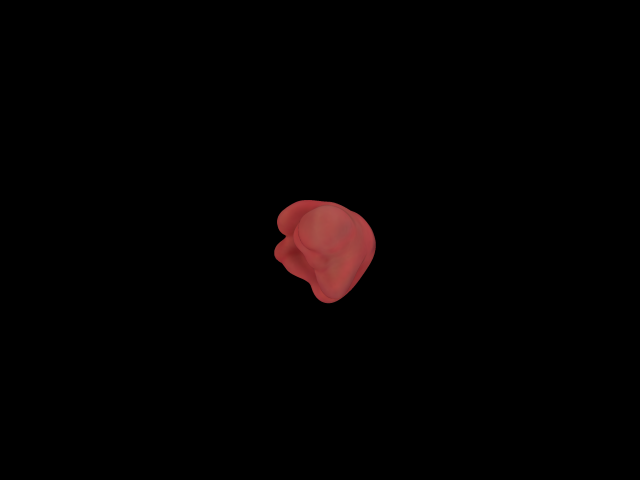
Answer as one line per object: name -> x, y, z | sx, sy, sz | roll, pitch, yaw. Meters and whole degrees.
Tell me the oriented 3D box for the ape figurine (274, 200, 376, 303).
ape figurine -> 0.004, 0.001, 0.400 | 0.076, 0.092, 0.078 | -10, 70, -3
